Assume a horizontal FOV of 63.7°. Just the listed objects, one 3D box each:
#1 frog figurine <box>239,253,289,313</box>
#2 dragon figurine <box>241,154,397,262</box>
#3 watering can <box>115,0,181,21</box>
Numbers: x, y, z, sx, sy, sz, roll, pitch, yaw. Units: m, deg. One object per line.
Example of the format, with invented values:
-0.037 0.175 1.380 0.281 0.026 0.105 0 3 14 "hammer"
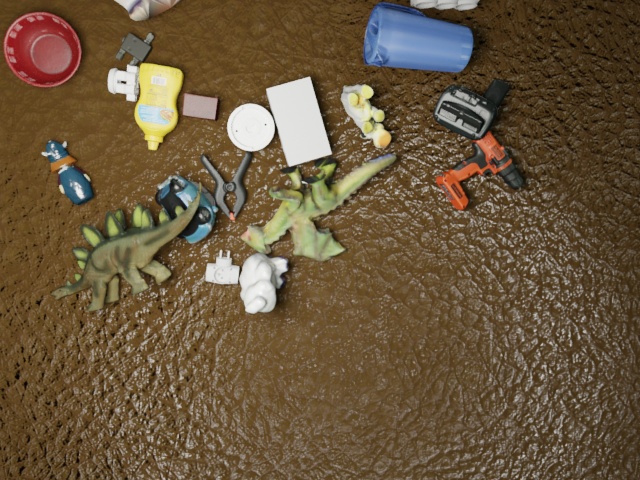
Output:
-0.148 0.110 1.213 0.122 0.163 0.135 40 131 -2 "frog figurine"
0.004 -0.064 1.267 0.411 0.124 0.238 -11 116 -4 "dragon figurine"
-0.437 -0.585 1.129 0.348 0.104 0.223 -32 100 -4 "watering can"
